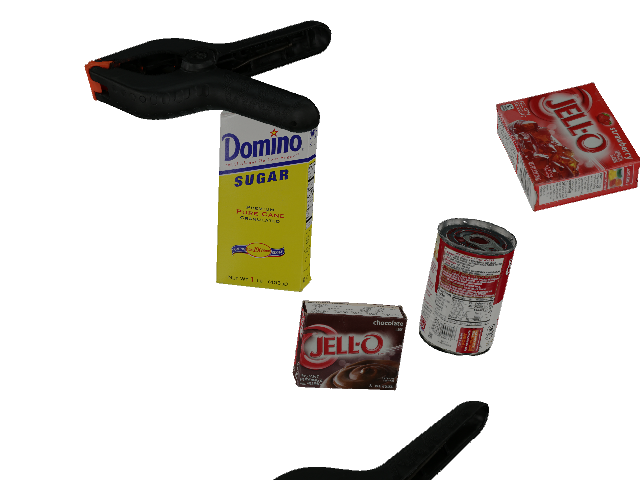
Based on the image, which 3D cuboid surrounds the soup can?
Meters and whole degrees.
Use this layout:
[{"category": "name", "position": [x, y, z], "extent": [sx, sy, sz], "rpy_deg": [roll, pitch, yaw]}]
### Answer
[{"category": "soup can", "position": [0.126, 0.041, 0.923], "extent": [0.068, 0.102, 0.068], "rpy_deg": [7, 24, -3]}]

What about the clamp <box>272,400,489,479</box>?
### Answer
[{"category": "clamp", "position": [0.033, 0.160, 0.639], "extent": [0.210, 0.036, 0.164], "rpy_deg": [-5, 30, -3]}]

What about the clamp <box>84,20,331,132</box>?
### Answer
[{"category": "clamp", "position": [-0.072, -0.118, 0.737], "extent": [0.171, 0.039, 0.120], "rpy_deg": [7, 35, 12]}]

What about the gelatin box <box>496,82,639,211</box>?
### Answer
[{"category": "gelatin box", "position": [0.168, -0.066, 0.733], "extent": [0.073, 0.089, 0.030], "rpy_deg": [-13, -44, -1]}]

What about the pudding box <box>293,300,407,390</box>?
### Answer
[{"category": "pudding box", "position": [0.031, 0.113, 1.152], "extent": [0.113, 0.090, 0.039], "rpy_deg": [2, 25, -10]}]

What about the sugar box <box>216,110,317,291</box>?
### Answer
[{"category": "sugar box", "position": [-0.054, -0.042, 1.065], "extent": [0.093, 0.176, 0.048], "rpy_deg": [5, 16, 11]}]
